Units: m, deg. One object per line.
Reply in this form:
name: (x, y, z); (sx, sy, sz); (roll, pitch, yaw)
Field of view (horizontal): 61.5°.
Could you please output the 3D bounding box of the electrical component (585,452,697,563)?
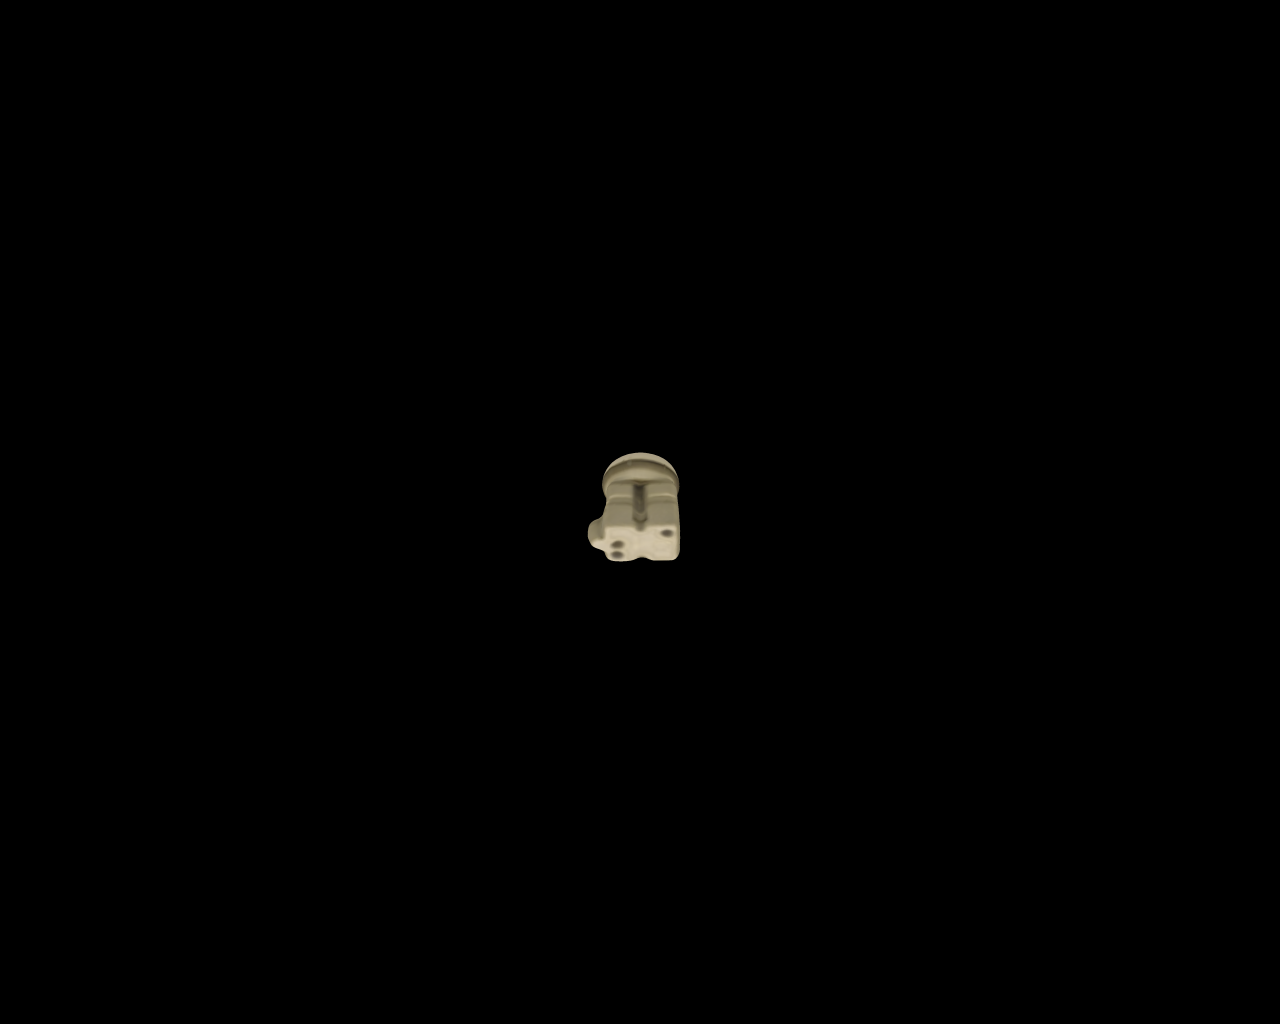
electrical component: (0.001, -0.003, 0.650); (0.066, 0.055, 0.048); (0, -39, 0)
